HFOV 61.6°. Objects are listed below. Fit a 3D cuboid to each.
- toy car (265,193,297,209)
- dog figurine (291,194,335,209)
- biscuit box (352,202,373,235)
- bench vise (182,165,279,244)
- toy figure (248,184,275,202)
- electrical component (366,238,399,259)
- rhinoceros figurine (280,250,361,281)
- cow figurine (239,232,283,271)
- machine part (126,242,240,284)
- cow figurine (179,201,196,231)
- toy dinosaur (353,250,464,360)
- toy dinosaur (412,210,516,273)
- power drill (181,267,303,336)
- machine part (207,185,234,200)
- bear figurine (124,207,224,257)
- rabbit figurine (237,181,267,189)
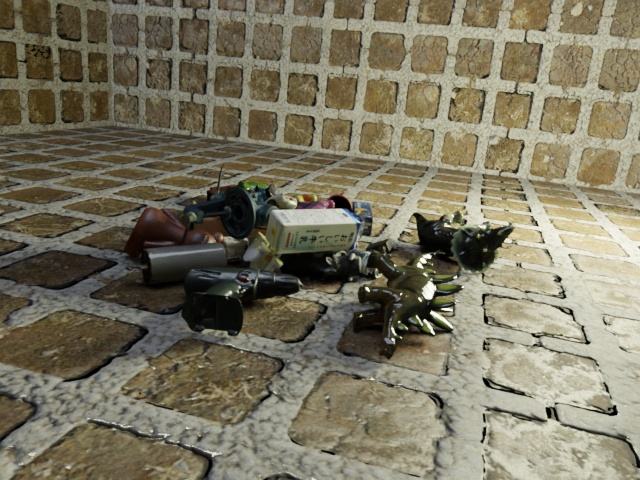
[{"bbox_3d":[-0.146,-0.067,1.472,0.073,0.056,0.202,14,-32,-44],"label":"toy car"},{"bbox_3d":[-0.047,-0.055,1.525,0.192,0.108,0.219,15,21,18],"label":"dog figurine"},{"bbox_3d":[0.133,-0.072,1.715,0.063,0.059,0.203,5,16,0],"label":"biscuit box"},{"bbox_3d":[-0.221,-0.072,1.237,0.224,0.128,0.240,30,28,33],"label":"bench vise"},{"bbox_3d":[-0.206,-0.096,1.542,0.180,0.082,0.089,-26,-11,23],"label":"toy figure"},{"bbox_3d":[0.166,0.028,1.430,0.078,0.045,0.102,-20,7,16],"label":"electrical component"},{"bbox_3d":[0.002,0.048,1.252,0.190,0.073,0.112,5,15,-1],"label":"rhinoceros figurine"},{"bbox_3d":[-0.146,0.041,1.233,0.068,0.098,0.167,47,2,-19],"label":"cow figurine"},{"bbox_3d":[-0.291,0.049,1.155,0.243,0.079,0.079,-7,20,-31],"label":"machine part"},{"bbox_3d":[-0.298,-0.070,1.477,0.195,0.085,0.127,-16,22,7],"label":"cow figurine"},{"bbox_3d":[0.182,0.102,1.093,0.199,0.105,0.471,16,27,8],"label":"toy dinosaur"},{"bbox_3d":[0.356,-0.008,1.497,0.192,0.131,0.405,-8,15,-39],"label":"toy dinosaur"},{"bbox_3d":[-0.157,0.102,1.016,0.232,0.085,0.207,5,20,4],"label":"power drill"},{"bbox_3d":[-0.293,-0.139,1.816,0.179,0.056,0.179,5,18,-2],"label":"machine part"},{"bbox_3d":[-0.340,0.003,1.268,0.196,0.120,0.132,27,-34,-18],"label":"bear figurine"},{"bbox_3d":[-0.171,-0.091,1.654,0.159,0.121,0.170,1,34,-38],"label":"rabbit figurine"}]
